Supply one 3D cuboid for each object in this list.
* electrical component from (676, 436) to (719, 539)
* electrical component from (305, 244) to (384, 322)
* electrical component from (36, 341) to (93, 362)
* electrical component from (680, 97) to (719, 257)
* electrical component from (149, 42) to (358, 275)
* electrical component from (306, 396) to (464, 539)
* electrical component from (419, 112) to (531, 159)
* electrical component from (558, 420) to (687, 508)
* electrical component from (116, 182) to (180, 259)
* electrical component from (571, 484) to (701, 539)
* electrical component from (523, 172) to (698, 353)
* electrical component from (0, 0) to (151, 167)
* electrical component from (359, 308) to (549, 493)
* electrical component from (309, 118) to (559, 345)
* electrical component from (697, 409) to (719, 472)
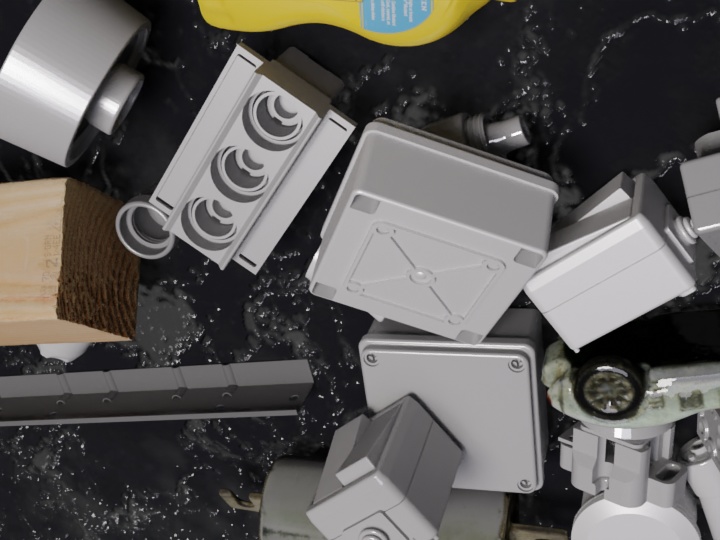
[{"bbox_3d":[0.227,0.135,0.673,0.044,0.044,0.065,-27,103,28],"label":"electrical component"},{"bbox_3d":[0.000,0.000,0.666,0.055,0.045,0.045,29,123,1],"label":"electrical component"},{"bbox_3d":[-0.199,0.032,0.748,0.043,0.043,0.062,40,121,-7],"label":"electrical component"},{"bbox_3d":[0.198,-0.053,0.563,0.047,0.083,0.075,-15,75,25],"label":"electrical component"},{"bbox_3d":[-0.061,-0.068,0.637,0.079,0.063,0.121,35,123,-3],"label":"electrical component"},{"bbox_3d":[0.012,0.127,0.634,0.062,0.096,0.061,-35,103,30],"label":"electrical component"},{"bbox_3d":[0.065,-0.069,0.608,0.062,0.043,0.043,-18,111,24],"label":"electrical component"},{"bbox_3d":[0.163,0.104,0.664,0.078,0.058,0.057,17,120,38],"label":"electrical component"},{"bbox_3d":[-0.128,-0.035,0.687,0.040,0.046,0.040,8,120,13],"label":"electrical component"},{"bbox_3d":[0.180,0.165,0.698,0.080,0.051,0.080,8,120,14],"label":"electrical component"},{"bbox_3d":[0.144,-0.011,0.605,0.096,0.061,0.061,-33,105,30],"label":"electrical component"},{"bbox_3d":[-0.161,-0.110,0.622,0.060,0.108,0.108,30,123,-8],"label":"electrical component"},{"bbox_3d":[0.062,0.081,0.685,0.109,0.056,0.108,1,118,17],"label":"electrical component"},{"bbox_3d":[0.038,-0.018,0.594,0.109,0.056,0.108,18,146,-6],"label":"electrical component"},{"bbox_3d":[0.235,0.091,0.636,0.055,0.066,0.048,-7,118,0],"label":"electrical component"}]
